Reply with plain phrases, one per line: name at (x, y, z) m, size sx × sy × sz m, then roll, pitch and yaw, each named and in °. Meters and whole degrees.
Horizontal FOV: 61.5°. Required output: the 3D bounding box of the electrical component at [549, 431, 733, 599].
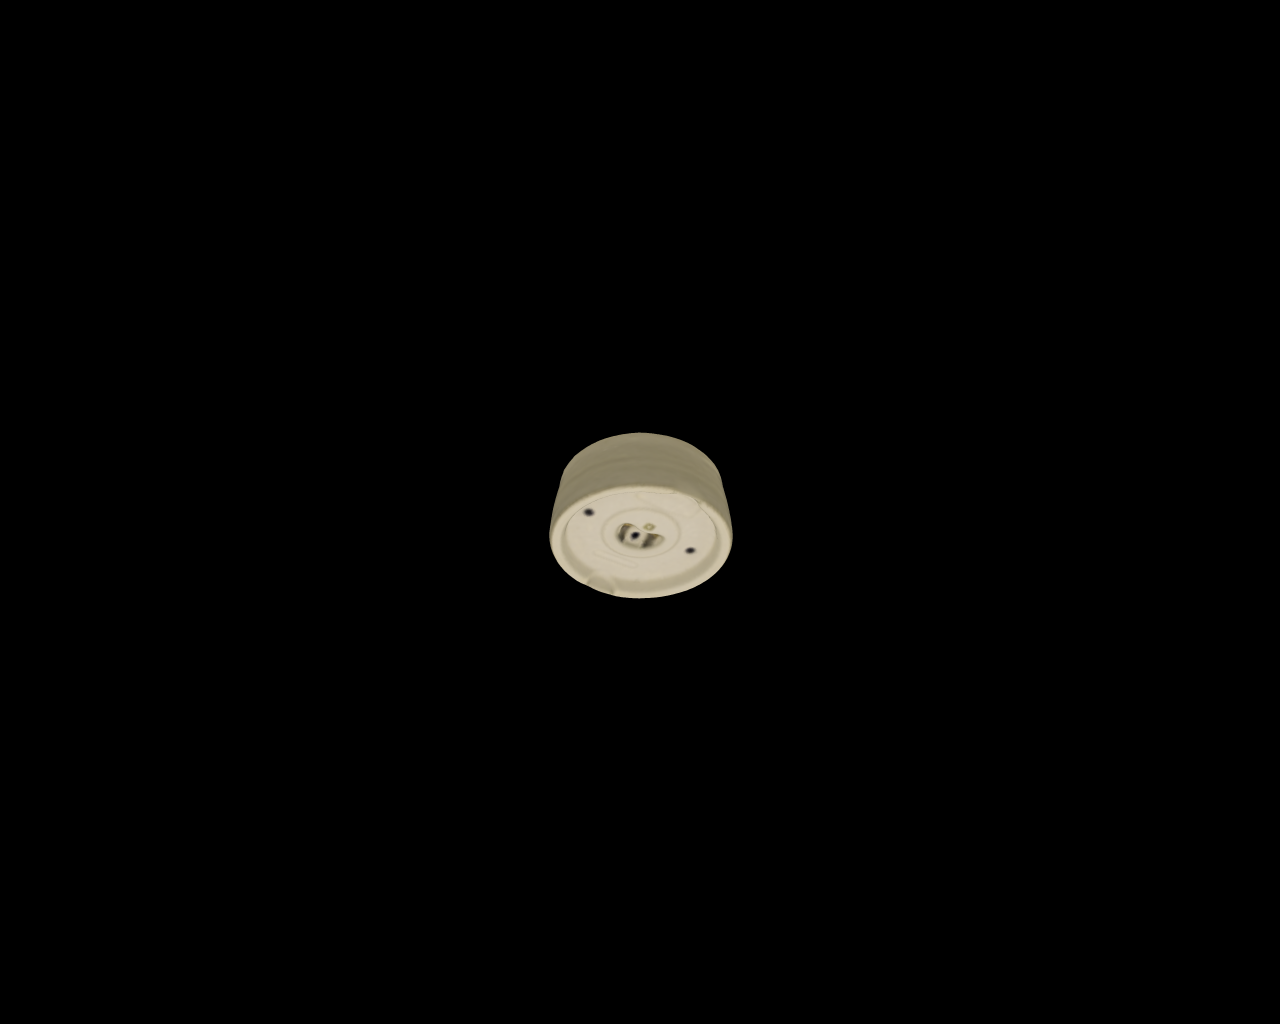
electrical component at (0.001, -0.003, 0.650) m, size 0.108 × 0.060 × 0.108 m, roll 0°, pitch -40°, yaw 0°
